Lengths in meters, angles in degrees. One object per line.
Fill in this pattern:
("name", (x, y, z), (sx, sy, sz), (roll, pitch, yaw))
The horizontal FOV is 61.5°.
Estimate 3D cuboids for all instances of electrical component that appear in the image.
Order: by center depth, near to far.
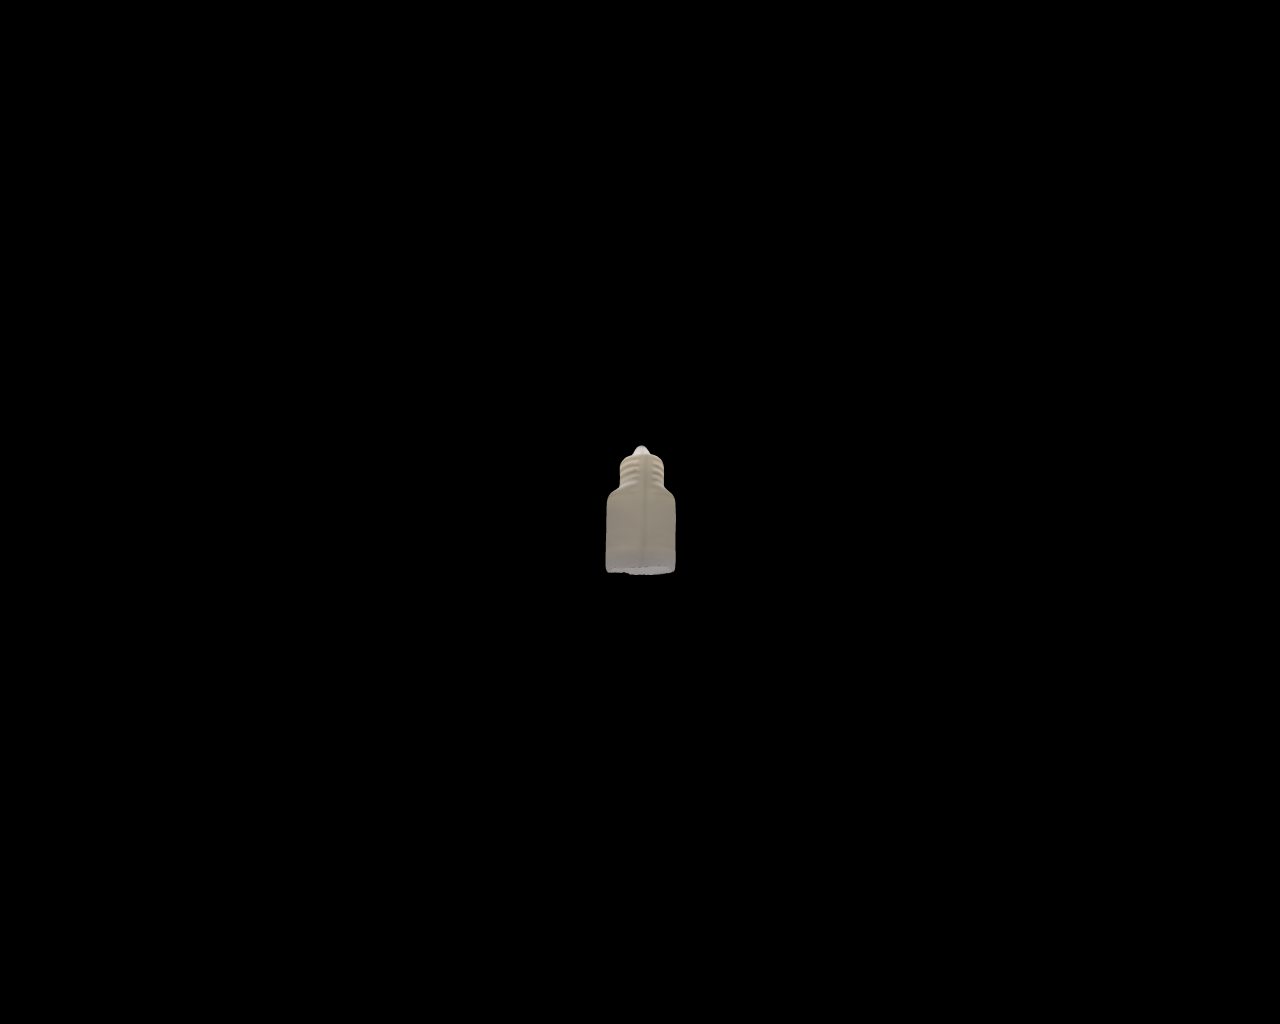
("electrical component", (0.001, -0.003, 0.650), (0.043, 0.081, 0.043), (0, -11, 0))
